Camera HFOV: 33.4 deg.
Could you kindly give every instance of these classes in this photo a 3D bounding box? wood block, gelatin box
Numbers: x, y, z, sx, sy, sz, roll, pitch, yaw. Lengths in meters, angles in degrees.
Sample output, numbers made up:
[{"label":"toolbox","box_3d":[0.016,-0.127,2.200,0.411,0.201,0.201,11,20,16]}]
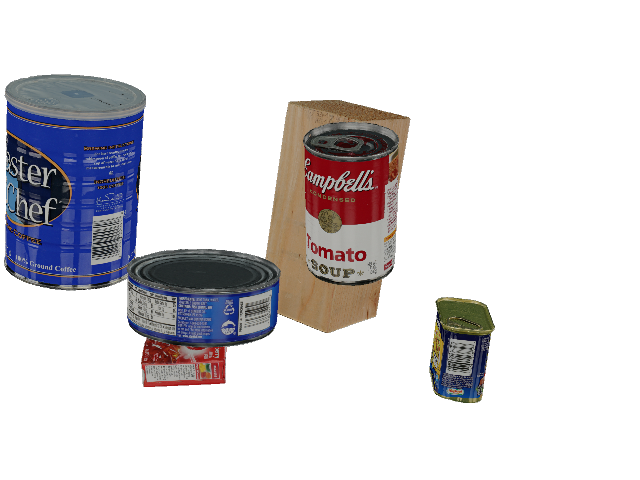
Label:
[{"label":"wood block","box_3d":[0.012,-0.027,1.046,0.090,0.206,0.090,19,18,32]},{"label":"gelatin box","box_3d":[-0.122,0.095,0.969,0.073,0.030,0.089,-2,28,-3]}]

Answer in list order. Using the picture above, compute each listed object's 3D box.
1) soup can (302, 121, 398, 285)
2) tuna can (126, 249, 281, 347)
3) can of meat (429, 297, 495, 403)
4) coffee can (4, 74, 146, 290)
[{"label":"soup can","box_3d":[0.022,-0.027,0.775,0.068,0.102,0.068,0,27,0]},{"label":"tuna can","box_3d":[-0.066,0.031,0.600,0.086,0.034,0.086,3,13,-1]},{"label":"can of meat","box_3d":[0.150,0.117,1.151,0.057,0.084,0.102,6,15,0]},{"label":"coffee can","box_3d":[-0.189,-0.046,0.818,0.103,0.140,0.103,6,22,-3]}]
